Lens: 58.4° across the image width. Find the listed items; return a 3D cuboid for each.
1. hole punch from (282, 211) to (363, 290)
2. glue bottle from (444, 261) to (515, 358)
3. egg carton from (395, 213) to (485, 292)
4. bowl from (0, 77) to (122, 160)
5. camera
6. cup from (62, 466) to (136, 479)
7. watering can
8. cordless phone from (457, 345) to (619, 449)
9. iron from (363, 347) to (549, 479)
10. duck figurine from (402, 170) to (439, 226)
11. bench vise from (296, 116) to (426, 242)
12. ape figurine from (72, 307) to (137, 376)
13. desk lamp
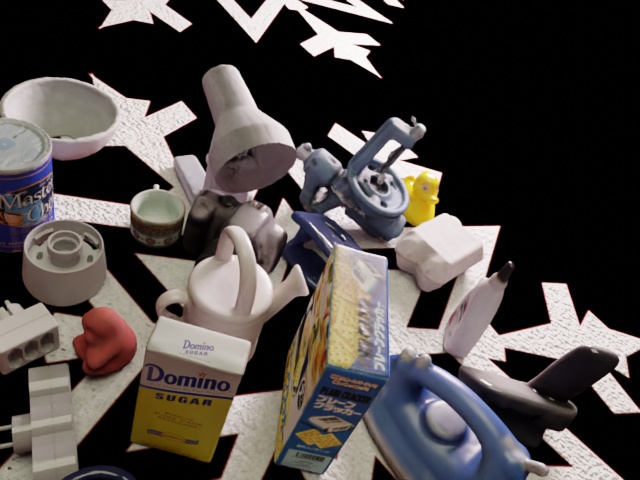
[{"bbox_3d":[0.008,0.003,0.859,0.101,0.091,0.108,-24,59,-38],"label":"hole punch"},{"bbox_3d":[0.226,0.089,0.803,0.037,0.173,0.078,21,43,-1],"label":"glue bottle"},{"bbox_3d":[0.196,0.018,0.938,0.151,0.069,0.107,-25,60,-39],"label":"egg carton"},{"bbox_3d":[-0.395,-0.175,0.881,0.167,0.074,0.167,12,44,-11],"label":"bowl"},{"bbox_3d":[-0.131,0.004,0.793,0.143,0.101,0.137,27,43,5],"label":"camera"},{"bbox_3d":[-0.188,0.267,0.509,0.118,0.095,0.092,20,43,-2],"label":"cup"},{"bbox_3d":[-0.100,0.062,0.678,0.173,0.194,0.100,-24,59,-38],"label":"watering can"},{"bbox_3d":[0.271,0.173,0.728,0.147,0.185,0.094,16,43,-7],"label":"cordless phone"},{"bbox_3d":[0.140,0.208,0.671,0.119,0.141,0.257,-24,60,-38],"label":"iron"},{"bbox_3d":[0.180,-0.086,1.025,0.078,0.086,0.104,0,47,-22],"label":"duck figurine"},{"bbox_3d":[0.063,-0.109,0.899,0.207,0.219,0.121,14,43,-9],"label":"bench vise"},{"bbox_3d":[-0.245,0.107,0.647,0.076,0.092,0.078,13,43,-9],"label":"ape figurine"},{"bbox_3d":[-0.134,-0.131,0.844,0.118,0.213,0.202,-12,52,-31],"label":"desk lamp"}]
